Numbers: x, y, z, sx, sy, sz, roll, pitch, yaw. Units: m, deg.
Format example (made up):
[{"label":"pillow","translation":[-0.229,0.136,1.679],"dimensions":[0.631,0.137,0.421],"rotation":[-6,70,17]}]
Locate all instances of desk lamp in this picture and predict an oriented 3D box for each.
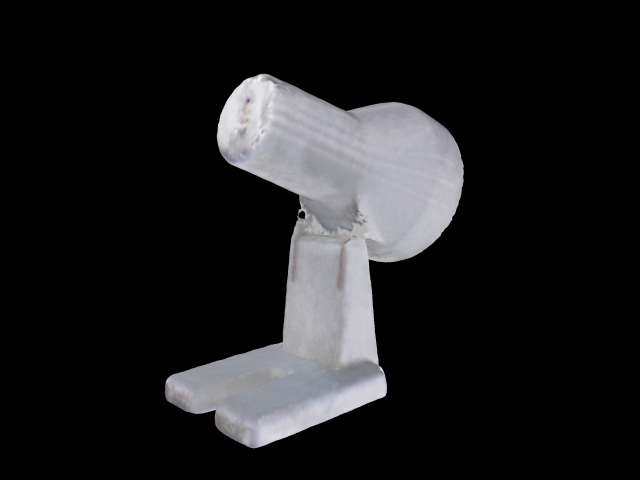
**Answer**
[{"label":"desk lamp","translation":[0.004,0.001,0.400],"dimensions":[0.117,0.213,0.204],"rotation":[6,9,43]}]
